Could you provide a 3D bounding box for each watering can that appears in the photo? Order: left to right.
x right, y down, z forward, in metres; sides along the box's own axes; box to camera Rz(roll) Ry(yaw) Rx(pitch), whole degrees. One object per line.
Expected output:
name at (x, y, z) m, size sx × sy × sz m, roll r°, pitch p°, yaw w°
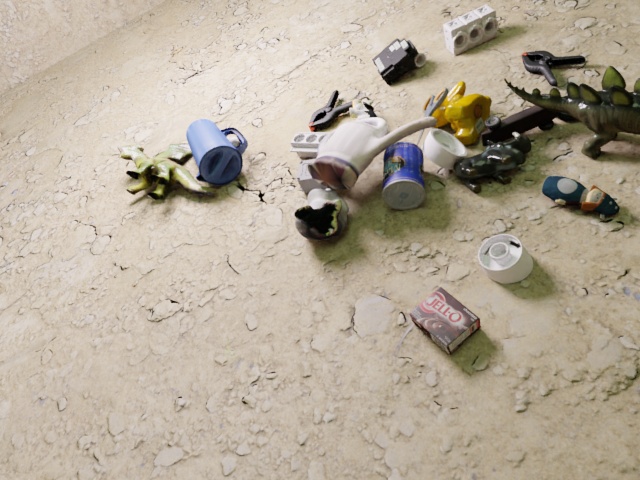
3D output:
watering can at (0.106, -0.228, 1.277) m, size 0.348 × 0.102 × 0.228 m, roll 6°, pitch 54°, yaw 48°

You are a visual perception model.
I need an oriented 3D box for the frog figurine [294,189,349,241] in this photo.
frog figurine at (0.004, -0.066, 1.302) m, size 0.137 × 0.122 × 0.161 m, roll -32°, pitch 10°, yaw 7°

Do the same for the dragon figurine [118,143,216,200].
dragon figurine at (-0.476, -0.242, 1.645) m, size 0.411 × 0.119 × 0.248 m, roll 10°, pitch 48°, yaw 12°
